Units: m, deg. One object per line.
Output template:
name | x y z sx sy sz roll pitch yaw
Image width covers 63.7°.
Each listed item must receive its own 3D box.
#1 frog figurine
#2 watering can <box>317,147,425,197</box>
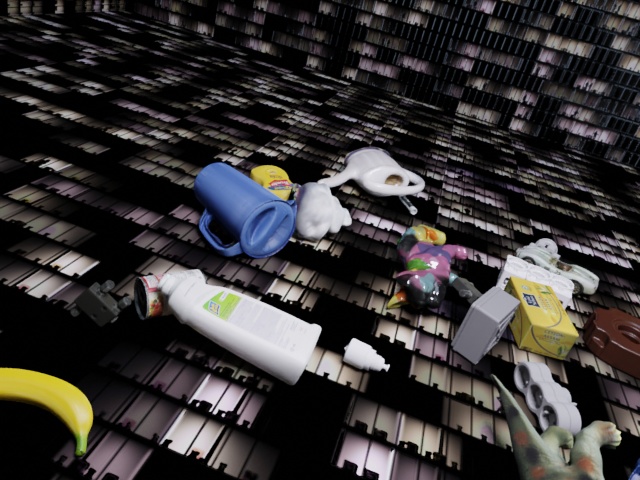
frog figurine | 0.004 -0.059 1.174 0.159 0.120 0.140 18 59 -14
watering can | 0.130 -0.191 1.476 0.348 0.102 0.229 2 30 -21
